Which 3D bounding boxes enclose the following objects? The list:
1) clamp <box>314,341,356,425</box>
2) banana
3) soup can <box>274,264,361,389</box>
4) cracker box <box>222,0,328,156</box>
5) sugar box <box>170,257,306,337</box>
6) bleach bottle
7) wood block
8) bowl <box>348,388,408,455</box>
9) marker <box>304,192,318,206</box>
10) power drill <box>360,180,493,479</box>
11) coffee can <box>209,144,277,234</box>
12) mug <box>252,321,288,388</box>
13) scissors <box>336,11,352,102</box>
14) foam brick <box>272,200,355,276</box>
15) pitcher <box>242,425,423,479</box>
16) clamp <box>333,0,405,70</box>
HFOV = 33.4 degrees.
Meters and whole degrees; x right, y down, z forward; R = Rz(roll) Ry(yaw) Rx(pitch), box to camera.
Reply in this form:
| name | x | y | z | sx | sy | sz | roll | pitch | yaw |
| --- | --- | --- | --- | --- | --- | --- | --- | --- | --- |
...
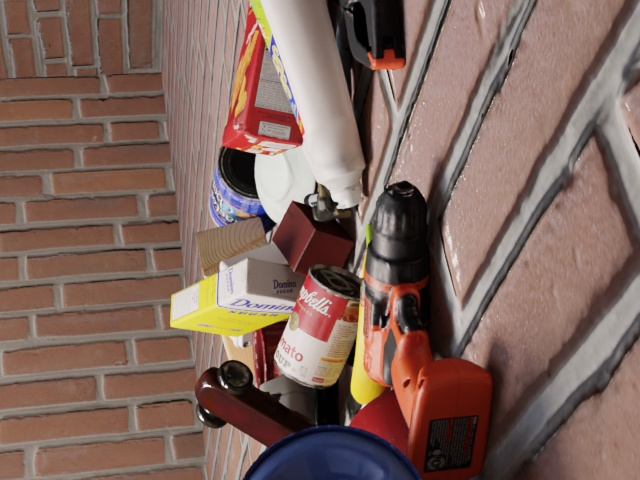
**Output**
| name | x | y | z | sx | sy | sz | roll | pitch | yaw |
| --- | --- | --- | --- | --- | --- | --- | --- | --- | --- |
| clamp | 0.011 | 0.084 | 1.145 | 0.165 | 0.036 | 0.210 | 119 | 147 | -58 |
| banana | 0.051 | 0.086 | 0.966 | 0.069 | 0.037 | 0.198 | -84 | -2 | -59 |
| soup can | 0.003 | 0.083 | 1.030 | 0.068 | 0.068 | 0.102 | -117 | 46 | -63 |
| cracker box | -0.048 | -0.204 | 1.143 | 0.164 | 0.072 | 0.214 | -175 | 94 | -78 |
| sugar box | -0.084 | 0.066 | 1.169 | 0.177 | 0.093 | 0.048 | -22 | 62 | 54 |
| bleach bottle | -0.006 | -0.148 | 0.992 | 0.103 | 0.068 | 0.251 | -133 | 24 | -73 |
| wood block | -0.098 | 0.082 | 1.437 | 0.090 | 0.090 | 0.206 | -108 | 6 | -47 |
| bowl | 0.056 | 0.205 | 0.927 | 0.162 | 0.055 | 0.162 | 175 | 90 | -79 |
| marker | 0.001 | -0.045 | 1.195 | 0.121 | 0.020 | 0.020 | -177 | 83 | -78 |
| power drill | 0.074 | 0.072 | 0.795 | 0.188 | 0.057 | 0.184 | -107 | 14 | -57 |
| coffee can | -0.093 | -0.073 | 1.436 | 0.140 | 0.102 | 0.103 | 114 | 150 | -67 |
| mug | -0.031 | 0.139 | 1.257 | 0.117 | 0.081 | 0.093 | -147 | 54 | -76 |
| scissors | 0.020 | -0.205 | 1.057 | 0.096 | 0.016 | 0.202 | -117 | 26 | -63 |
| foam brick | -0.007 | 0.001 | 1.114 | 0.053 | 0.051 | 0.078 | -62 | 29 | 16 |
| pitcher | 0.040 | 0.224 | 0.740 | 0.149 | 0.145 | 0.242 | 49 | 175 | 27 |
| clamp | 0.035 | -0.208 | 0.925 | 0.120 | 0.039 | 0.171 | 106 | 157 | -64 |
